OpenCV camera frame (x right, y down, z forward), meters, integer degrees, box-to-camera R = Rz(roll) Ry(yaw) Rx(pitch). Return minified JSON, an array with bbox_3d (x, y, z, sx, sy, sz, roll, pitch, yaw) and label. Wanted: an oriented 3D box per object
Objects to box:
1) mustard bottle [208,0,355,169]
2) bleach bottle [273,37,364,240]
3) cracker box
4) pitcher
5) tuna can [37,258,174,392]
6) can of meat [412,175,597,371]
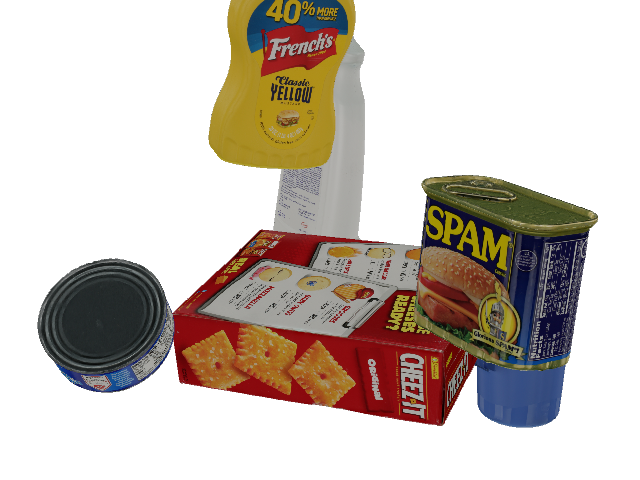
[{"bbox_3d":[-0.024,-0.151,0.801,0.096,0.192,0.058,2,25,-22],"label":"mustard bottle"},{"bbox_3d":[0.010,-0.114,1.132,0.067,0.251,0.103,-10,26,-43],"label":"bleach bottle"},{"bbox_3d":[0.016,0.062,0.836,0.214,0.072,0.164,7,26,22],"label":"cracker box"},{"bbox_3d":[0.252,0.115,1.378,0.149,0.243,0.144,5,18,16],"label":"pitcher"},{"bbox_3d":[-0.141,0.057,0.710,0.086,0.086,0.034,0,-33,7],"label":"tuna can"},{"bbox_3d":[0.098,0.016,0.592,0.057,0.084,0.102,-7,20,-33],"label":"can of meat"}]
